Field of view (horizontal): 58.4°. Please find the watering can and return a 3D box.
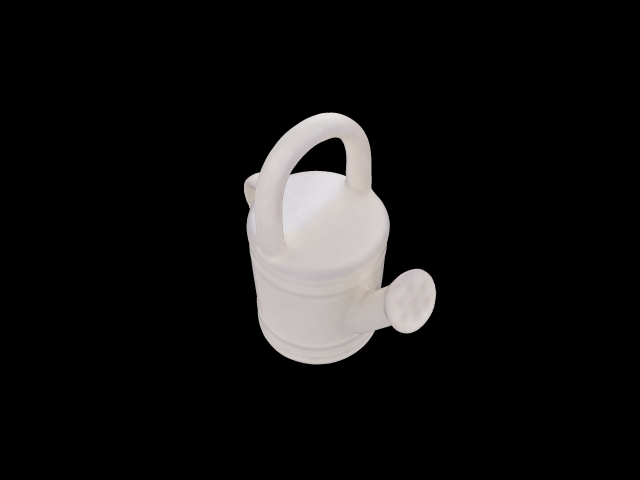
[{"bbox_3d":[0.005,0.000,0.401,0.172,0.194,0.101,21,53,17],"label":"watering can"}]
